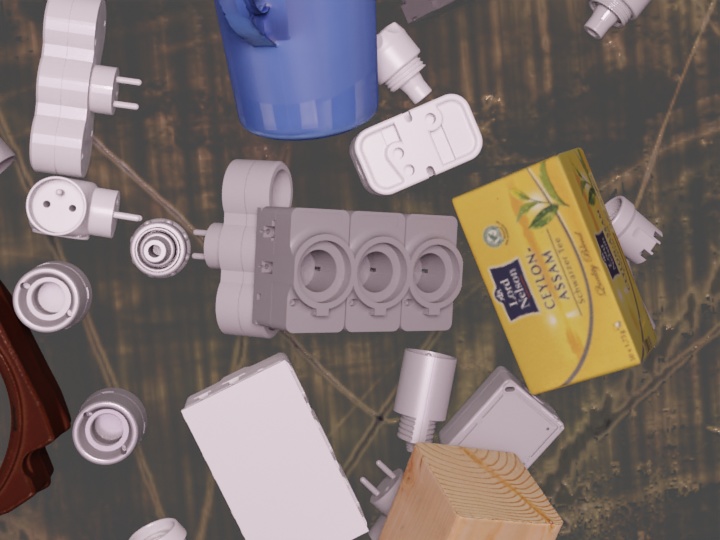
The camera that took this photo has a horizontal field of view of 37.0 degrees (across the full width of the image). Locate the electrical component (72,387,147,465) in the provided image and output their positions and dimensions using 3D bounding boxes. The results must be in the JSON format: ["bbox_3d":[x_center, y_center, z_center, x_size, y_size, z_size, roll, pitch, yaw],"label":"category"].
[{"bbox_3d":[-0.197,0.123,0.845,0.055,0.047,0.055,0,93,-6],"label":"electrical component"}]

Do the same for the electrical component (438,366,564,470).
[{"bbox_3d":[0.108,0.134,0.874,0.062,0.061,0.096,40,96,-6],"label":"electrical component"}]

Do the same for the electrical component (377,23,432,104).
[{"bbox_3d":[0.031,-0.161,0.855,0.043,0.043,0.062,-40,98,-2],"label":"electrical component"}]

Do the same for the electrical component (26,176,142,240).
[{"bbox_3d":[-0.207,-0.045,0.820,0.079,0.077,0.044,9,92,-6],"label":"electrical component"}]

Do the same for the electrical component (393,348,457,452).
[{"bbox_3d":[0.050,0.107,0.872,0.043,0.043,0.081,10,92,-6],"label":"electrical component"}]

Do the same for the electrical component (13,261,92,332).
[{"bbox_3d":[-0.240,0.021,0.835,0.055,0.047,0.055,0,93,-6],"label":"electrical component"}]

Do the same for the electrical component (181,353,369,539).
[{"bbox_3d":[-0.067,0.152,0.853,0.089,0.062,0.150,-26,95,-4],"label":"electrical component"}]

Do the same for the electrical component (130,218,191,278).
[{"bbox_3d":[-0.157,-0.016,0.834,0.048,0.062,0.048,0,93,-6],"label":"electrical component"}]

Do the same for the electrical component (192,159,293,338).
[{"bbox_3d":[-0.099,-0.018,0.846,0.074,0.052,0.138,4,93,18],"label":"electrical component"}]

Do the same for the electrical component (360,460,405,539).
[{"bbox_3d":[0.035,0.189,0.875,0.079,0.043,0.077,44,88,-6],"label":"electrical component"}]

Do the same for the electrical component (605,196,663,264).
[{"bbox_3d":[0.220,-0.032,0.884,0.046,0.040,0.040,36,89,-13],"label":"electrical component"}]

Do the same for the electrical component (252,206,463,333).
[{"bbox_3d":[0.000,0.000,0.821,0.150,0.062,0.089,1,93,-33],"label":"electrical component"}]

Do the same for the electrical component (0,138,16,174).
[{"bbox_3d":[-0.320,-0.092,0.822,0.079,0.044,0.077,-40,96,-2],"label":"electrical component"}]

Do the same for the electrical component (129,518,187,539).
[{"bbox_3d":[-0.155,0.232,0.857,0.066,0.048,0.055,-21,102,-4],"label":"electrical component"}]

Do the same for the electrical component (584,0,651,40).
[{"bbox_3d":[0.207,-0.216,0.870,0.043,0.043,0.062,38,90,-7],"label":"electrical component"}]

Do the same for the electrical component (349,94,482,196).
[{"bbox_3d":[0.042,-0.098,0.851,0.095,0.059,0.053,-24,95,-4],"label":"electrical component"}]

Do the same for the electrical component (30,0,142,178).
[{"bbox_3d":[-0.206,-0.140,0.827,0.074,0.052,0.138,7,93,-6],"label":"electrical component"}]

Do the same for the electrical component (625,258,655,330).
[{"bbox_3d":[0.215,0.029,0.886,0.044,0.044,0.065,-30,100,-3],"label":"electrical component"}]
